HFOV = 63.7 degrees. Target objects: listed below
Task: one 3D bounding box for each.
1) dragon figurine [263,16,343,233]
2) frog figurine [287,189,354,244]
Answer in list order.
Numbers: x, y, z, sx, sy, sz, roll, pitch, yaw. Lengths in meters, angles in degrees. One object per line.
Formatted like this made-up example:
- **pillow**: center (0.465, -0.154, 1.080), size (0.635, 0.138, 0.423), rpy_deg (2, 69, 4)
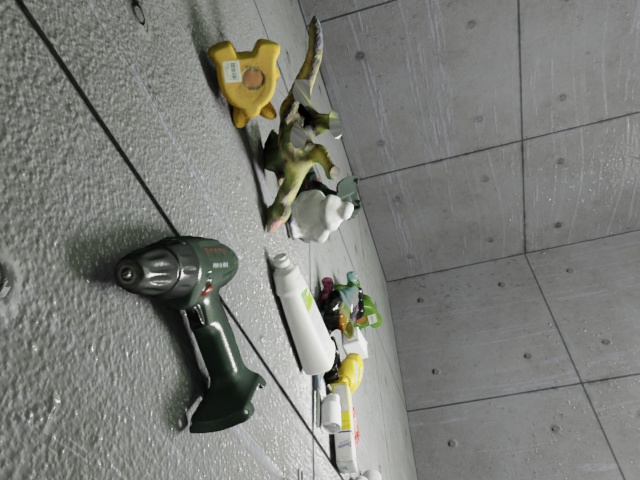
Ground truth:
- **dragon figurine**: center (-0.064, -0.217, 1.041), size (0.122, 0.241, 0.415), rpy_deg (11, 74, -32)
- **frog figurine**: center (0.004, -0.061, 1.220), size (0.120, 0.159, 0.141), rpy_deg (67, 14, -50)
